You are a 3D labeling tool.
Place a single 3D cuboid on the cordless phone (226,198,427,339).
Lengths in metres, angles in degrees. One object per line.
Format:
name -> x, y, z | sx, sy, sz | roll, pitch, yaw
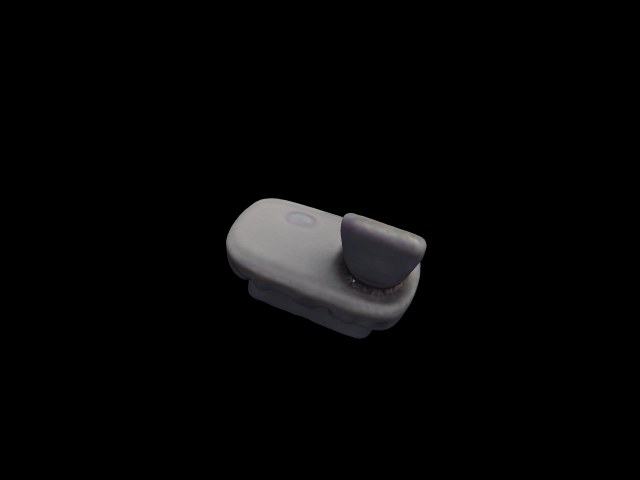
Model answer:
cordless phone -> 0.004, 0.001, 0.400 | 0.147, 0.185, 0.094 | 16, 75, 5
